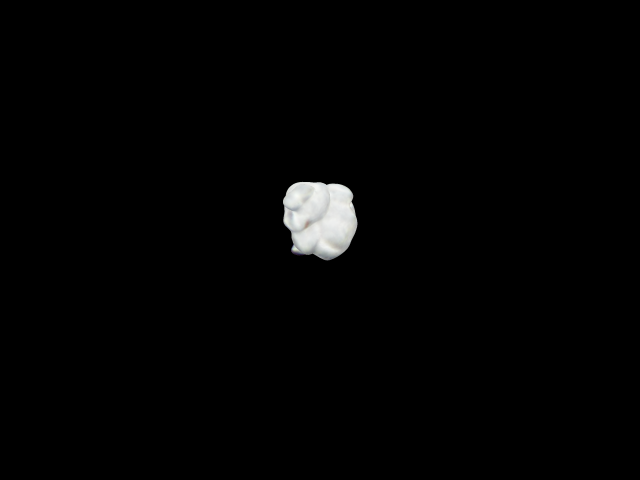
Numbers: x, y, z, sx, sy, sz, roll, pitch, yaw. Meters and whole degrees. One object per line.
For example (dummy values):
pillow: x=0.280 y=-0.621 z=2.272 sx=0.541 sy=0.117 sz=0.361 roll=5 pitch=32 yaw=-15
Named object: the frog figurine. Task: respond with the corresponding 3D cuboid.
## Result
frog figurine: x=0.003 y=-0.043 z=0.850 sx=0.124 sy=0.139 sz=0.156 roll=39 pitch=-20 yaw=17
